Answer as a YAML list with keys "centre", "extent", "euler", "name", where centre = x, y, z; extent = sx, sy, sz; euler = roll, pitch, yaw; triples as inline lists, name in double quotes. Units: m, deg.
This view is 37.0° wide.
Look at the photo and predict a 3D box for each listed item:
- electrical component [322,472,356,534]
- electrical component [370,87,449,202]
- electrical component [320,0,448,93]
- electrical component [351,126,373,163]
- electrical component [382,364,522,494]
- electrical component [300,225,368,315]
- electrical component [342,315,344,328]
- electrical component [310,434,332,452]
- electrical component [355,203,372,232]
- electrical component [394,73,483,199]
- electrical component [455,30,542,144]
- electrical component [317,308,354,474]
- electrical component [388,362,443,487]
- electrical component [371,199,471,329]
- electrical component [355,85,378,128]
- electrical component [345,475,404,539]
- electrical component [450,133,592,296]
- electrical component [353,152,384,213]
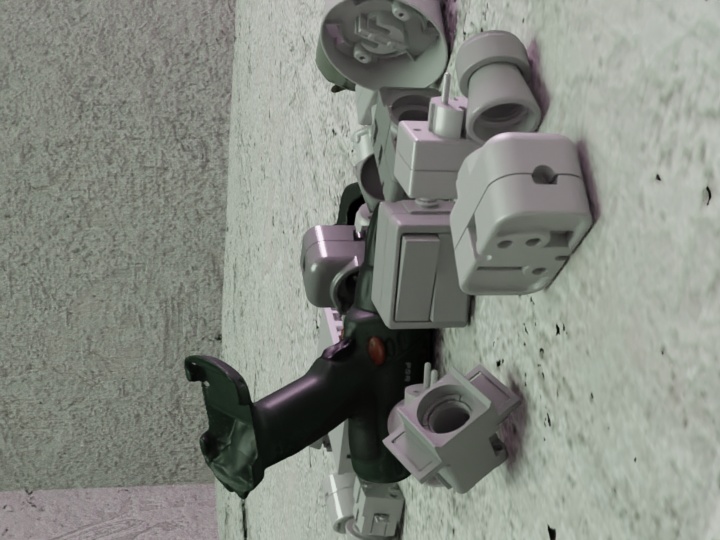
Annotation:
- centre: [-0.007, 0.229, 1.064]
  extent: [0.055, 0.055, 0.047]
  euler: [104, 158, -51]
  name: "electrical component"
- centre: [0.042, -0.099, 0.827]
  extent: [0.055, 0.050, 0.089]
  euler: [101, 164, -44]
  name: "electrical component"
- centre: [0.018, -0.189, 0.838]
  extent: [0.099, 0.099, 0.064]
  euler: [110, 163, -60]
  name: "electrical component"
- centre: [0.019, -0.098, 0.962]
  extent: [0.048, 0.048, 0.062]
  euler: [134, 129, -74]
  name: "electrical component"
- centre: [0.061, 0.103, 0.677]
  extent: [0.042, 0.081, 0.063]
  euler: [42, 164, 47]
  name: "electrical component"
- centre: [0.000, 0.000, 0.921]
  extent: [0.059, 0.095, 0.053]
  euler: [-104, 18, -50]
  name: "electrical component"
- centre: [0.015, 0.047, 0.948]
  extent: [0.045, 0.055, 0.045]
  euler: [180, 90, -79]
  name: "electrical component"
- centre: [-0.027, 0.162, 1.152]
  extent: [0.078, 0.057, 0.058]
  euler: [-107, 21, -56]
  name: "electrical component"
- centre: [0.016, -0.028, 0.973]
  extent: [0.045, 0.045, 0.055]
  euler: [-105, 20, -53]
  name: "electrical component"
- centre: [0.061, -0.089, 0.692]
  extent: [0.047, 0.066, 0.076]
  euler: [-115, 27, -64]
  name: "electrical component"
- centre: [0.082, -0.109, 0.644]
  extent: [0.045, 0.045, 0.055]
  euler: [108, 159, -57]
  name: "electrical component"
- centre: [0.002, 0.105, 0.995]
  extent: [0.150, 0.062, 0.089]
  euler: [-108, 21, -57]
  name: "electrical component"
- centre: [0.051, 0.109, 0.797]
  extent: [0.077, 0.044, 0.079]
  euler: [-134, 45, -73]
  name: "electrical component"
- centre: [0.047, -0.009, 0.771]
  extent: [0.061, 0.062, 0.096]
  euler: [-120, 32, -65]
  name: "electrical component"
- centre: [0.027, -0.136, 0.909]
  extent: [0.065, 0.047, 0.076]
  euler: [121, 147, -68]
  name: "electrical component"
- centre: [0.013, 0.224, 0.986]
  extent: [0.066, 0.048, 0.055]
  euler: [-125, 45, -71]
  name: "electrical component"
- centre: [0.086, -0.033, 0.599]
  extent: [0.095, 0.054, 0.059]
  euler: [111, 157, -60]
  name: "electrical component"
- centre: [0.028, -0.058, 0.901]
  extent: [0.077, 0.044, 0.079]
  euler: [30, -141, -88]
  name: "electrical component"
